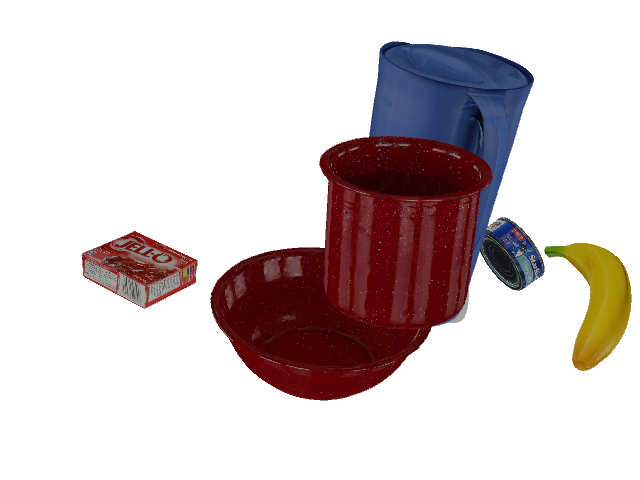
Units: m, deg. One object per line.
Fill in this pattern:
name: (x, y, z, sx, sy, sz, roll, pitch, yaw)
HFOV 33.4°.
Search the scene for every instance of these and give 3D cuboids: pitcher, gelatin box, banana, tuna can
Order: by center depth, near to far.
pitcher: (0.100, -0.044, 0.945, 0.145, 0.243, 0.149, 20, 27, 22)
banana: (0.260, 0.053, 1.008, 0.070, 0.037, 0.197, -28, 24, 18)
gelatin box: (-0.178, 0.026, 1.048, 0.089, 0.030, 0.073, 24, 31, 29)
tuna can: (0.225, 0.017, 1.271, 0.033, 0.086, 0.086, -34, 8, -13)

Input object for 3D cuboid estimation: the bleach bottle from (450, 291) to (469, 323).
bleach bottle: (0.034, 0.072, 1.181, 0.250, 0.068, 0.103, -12, 32, -25)

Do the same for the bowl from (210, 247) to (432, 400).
bowl: (-0.001, 0.068, 0.785, 0.162, 0.055, 0.162, 4, 30, -2)

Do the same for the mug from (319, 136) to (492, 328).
mug: (0.047, -0.009, 0.599, 0.093, 0.081, 0.117, 10, 26, 15)
